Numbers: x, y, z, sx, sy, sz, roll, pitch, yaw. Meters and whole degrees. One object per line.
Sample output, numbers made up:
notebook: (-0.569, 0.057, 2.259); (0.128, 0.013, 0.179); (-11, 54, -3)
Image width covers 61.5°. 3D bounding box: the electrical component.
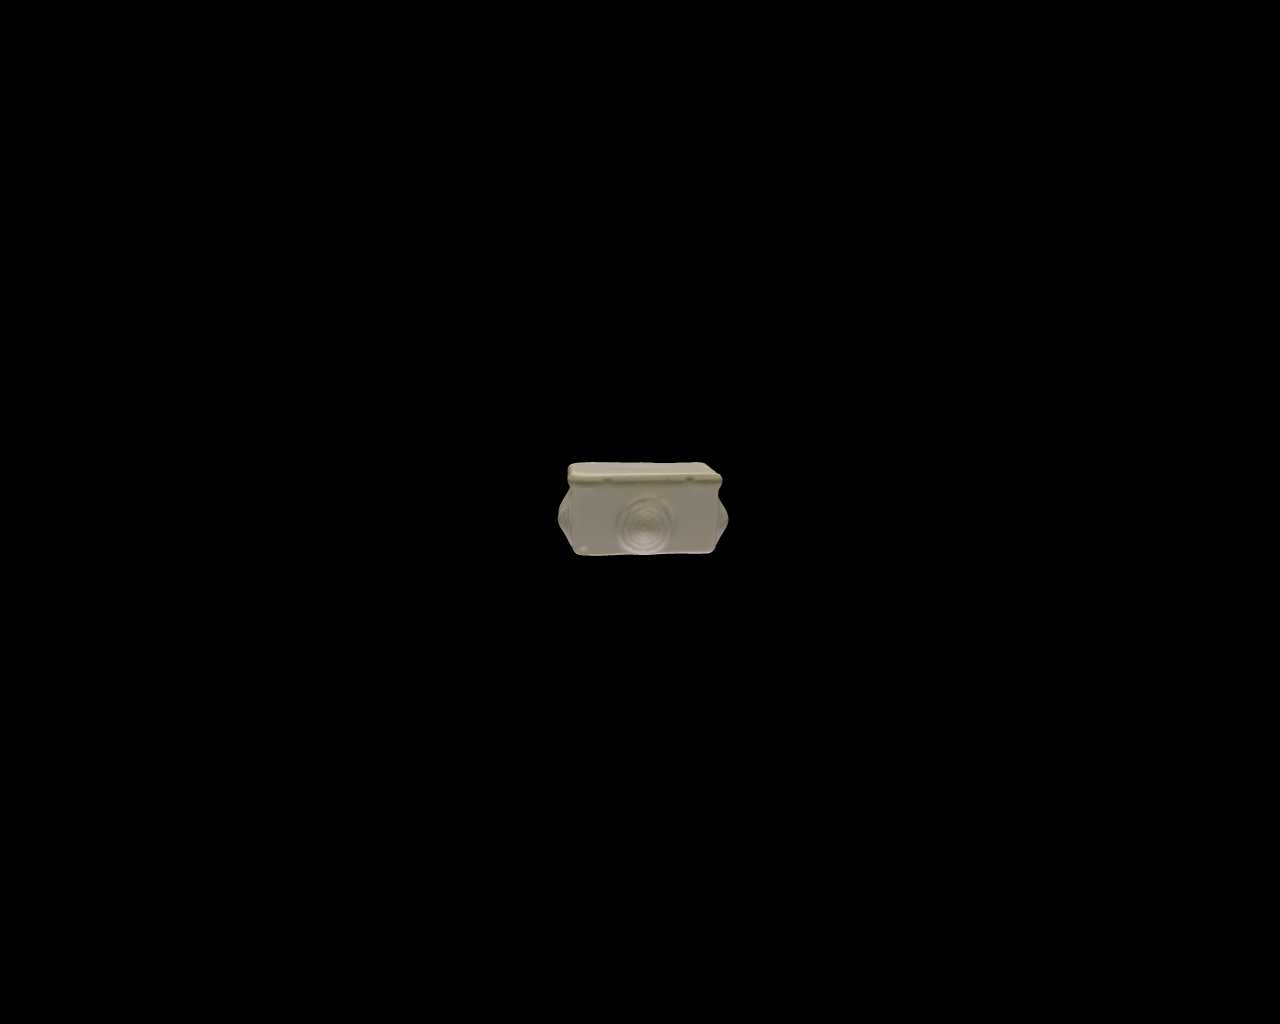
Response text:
electrical component: (0.001, -0.003, 0.650); (0.100, 0.048, 0.100); (0, 7, -4)
